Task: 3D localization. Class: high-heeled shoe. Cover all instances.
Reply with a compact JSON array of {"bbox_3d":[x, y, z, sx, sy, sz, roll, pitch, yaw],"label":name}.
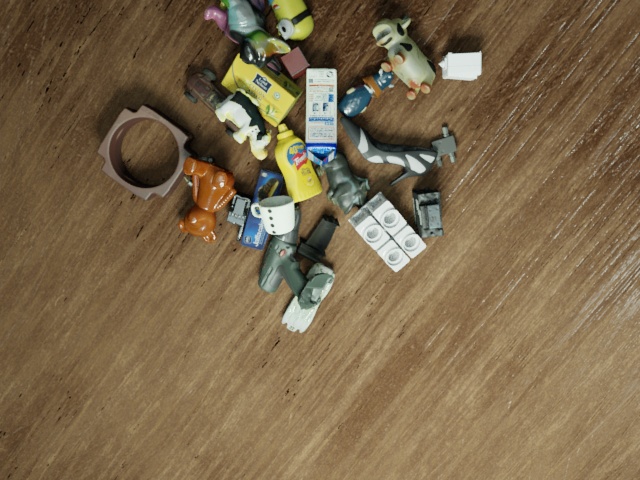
[{"bbox_3d":[0.174,-0.243,1.328,0.145,0.086,0.248,-39,109,13],"label":"high-heeled shoe"}]

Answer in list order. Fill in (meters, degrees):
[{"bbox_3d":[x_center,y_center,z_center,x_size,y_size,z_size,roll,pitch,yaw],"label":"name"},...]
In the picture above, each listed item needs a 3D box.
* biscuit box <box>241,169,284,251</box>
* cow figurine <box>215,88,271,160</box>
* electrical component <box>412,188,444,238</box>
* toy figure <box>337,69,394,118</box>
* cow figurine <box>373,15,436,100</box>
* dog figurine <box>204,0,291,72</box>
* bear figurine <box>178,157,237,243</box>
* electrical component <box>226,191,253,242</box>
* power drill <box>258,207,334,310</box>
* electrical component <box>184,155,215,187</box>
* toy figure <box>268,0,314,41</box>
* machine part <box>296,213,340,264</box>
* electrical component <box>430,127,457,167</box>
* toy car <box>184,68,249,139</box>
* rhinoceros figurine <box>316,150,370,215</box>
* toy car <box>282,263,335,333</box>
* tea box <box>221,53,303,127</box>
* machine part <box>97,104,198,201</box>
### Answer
[{"bbox_3d":[-0.147,-0.077,1.372,0.063,0.059,0.202,16,100,-3],"label":"biscuit box"},{"bbox_3d":[-0.165,-0.277,1.286,0.098,0.068,0.167,-36,112,14],"label":"cow figurine"},{"bbox_3d":[0.270,-0.067,1.338,0.058,0.134,0.114,-9,103,3],"label":"electrical component"},{"bbox_3d":[0.112,-0.364,1.321,0.154,0.064,0.058,-40,61,2],"label":"toy figure"},{"bbox_3d":[0.203,-0.448,1.284,0.194,0.085,0.127,42,58,-19],"label":"cow figurine"},{"bbox_3d":[-0.150,-0.497,1.240,0.219,0.108,0.191,41,58,-5],"label":"dog figurine"},{"bbox_3d":[-0.287,-0.091,1.306,0.120,0.132,0.195,28,98,9],"label":"bear figurine"},{"bbox_3d":[-0.209,-0.060,1.370,0.048,0.075,0.119,18,103,-5],"label":"electrical component"},{"bbox_3d":[-0.061,0.057,1.342,0.207,0.086,0.232,40,109,32],"label":"power drill"},{"bbox_3d":[-0.293,-0.163,1.364,0.078,0.045,0.102,37,99,-5],"label":"electrical component"},{"bbox_3d":[-0.076,-0.563,1.273,0.089,0.082,0.180,-18,98,3],"label":"toy figure"},{"bbox_3d":[-0.003,-0.004,1.393,0.084,0.039,0.139,35,110,-1],"label":"machine part"},{"bbox_3d":[0.311,-0.237,1.363,0.063,0.021,0.094,-16,101,3],"label":"electrical component"},{"bbox_3d":[-0.245,-0.333,1.330,0.202,0.053,0.089,43,95,-6],"label":"toy car"},{"bbox_3d":[0.067,-0.135,1.361,0.112,0.073,0.190,-32,97,-5],"label":"rhinoceros figurine"},{"bbox_3d":[-0.031,0.154,1.416,0.073,0.056,0.201,28,100,-6],"label":"toy car"},{"bbox_3d":[-0.139,-0.368,1.298,0.169,0.068,0.098,37,127,-5],"label":"tea box"},{"bbox_3d":[-0.425,-0.216,1.334,0.201,0.087,0.201,35,98,-4],"label":"machine part"}]
